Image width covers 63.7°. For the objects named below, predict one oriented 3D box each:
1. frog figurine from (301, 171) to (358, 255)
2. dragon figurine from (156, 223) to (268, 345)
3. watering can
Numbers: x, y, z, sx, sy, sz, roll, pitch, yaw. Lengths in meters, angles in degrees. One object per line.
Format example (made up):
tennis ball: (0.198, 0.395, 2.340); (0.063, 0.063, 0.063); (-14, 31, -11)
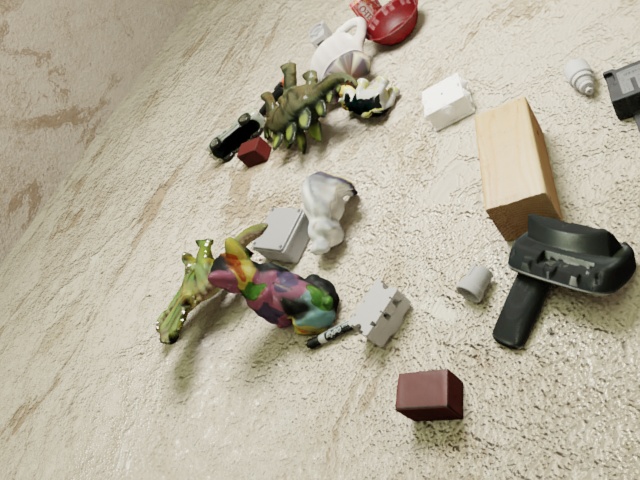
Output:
frog figurine: (0.003, -0.052, 1.038); (0.160, 0.122, 0.137); (-64, 6, -6)
dragon figurine: (-0.250, 0.113, 1.079); (0.404, 0.121, 0.248); (-32, 31, 52)
watering can: (0.016, -0.437, 1.380); (0.343, 0.103, 0.229); (-47, 36, 23)
